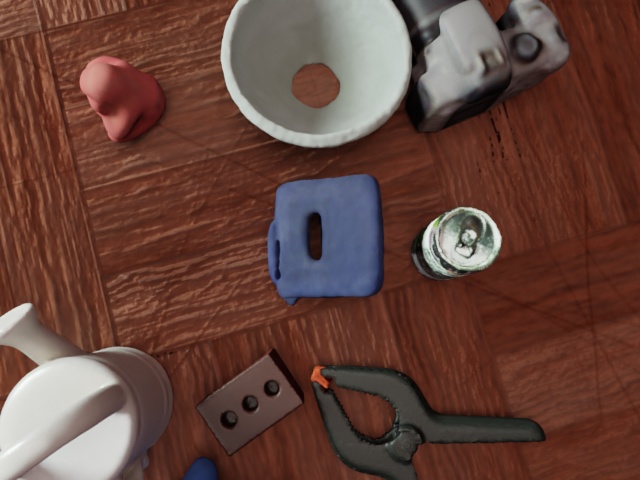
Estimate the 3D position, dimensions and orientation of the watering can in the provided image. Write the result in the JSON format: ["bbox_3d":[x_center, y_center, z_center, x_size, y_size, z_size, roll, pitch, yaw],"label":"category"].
[{"bbox_3d":[-0.187,0.131,0.426,0.173,0.101,0.194,37,-6,3],"label":"watering can"}]

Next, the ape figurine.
[{"bbox_3d":[-0.181,-0.130,0.508,0.076,0.078,0.092,1,-7,-2],"label":"ape figurine"}]

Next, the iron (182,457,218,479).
[{"bbox_3d":[-0.114,0.314,0.434,0.118,0.258,0.141,25,-7,1],"label":"iron"}]

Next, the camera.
[{"bbox_3d":[0.134,-0.190,0.522,0.143,0.137,0.101,-25,-5,-4],"label":"camera"}]

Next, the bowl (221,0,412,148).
[{"bbox_3d":[-0.003,-0.157,0.526,0.167,0.167,0.074,0,-7,-2],"label":"bowl"}]

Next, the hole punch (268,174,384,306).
[{"bbox_3d":[0.005,0.002,0.500,0.101,0.109,0.091,-1,-7,-2],"label":"hole punch"}]
